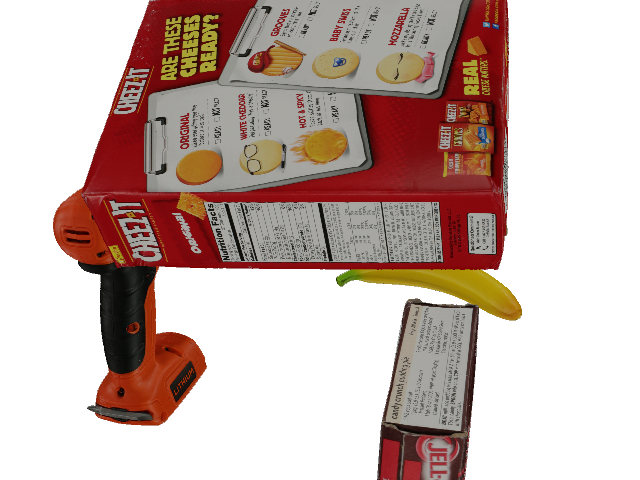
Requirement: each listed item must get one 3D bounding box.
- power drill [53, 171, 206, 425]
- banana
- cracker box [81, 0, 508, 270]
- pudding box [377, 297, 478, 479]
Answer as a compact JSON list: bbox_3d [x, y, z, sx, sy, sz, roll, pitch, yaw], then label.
[{"bbox_3d":[-0.125,0.024,0.778,0.057,0.188,0.184,4,24,19],"label":"power drill"},{"bbox_3d":[0.119,0.044,1.113,0.198,0.037,0.069,9,48,23],"label":"banana"},{"bbox_3d":[-0.004,-0.063,0.594,0.214,0.164,0.072,0,-41,11],"label":"cracker box"},{"bbox_3d":[0.047,0.090,0.471,0.039,0.090,0.113,7,25,6],"label":"pudding box"}]
